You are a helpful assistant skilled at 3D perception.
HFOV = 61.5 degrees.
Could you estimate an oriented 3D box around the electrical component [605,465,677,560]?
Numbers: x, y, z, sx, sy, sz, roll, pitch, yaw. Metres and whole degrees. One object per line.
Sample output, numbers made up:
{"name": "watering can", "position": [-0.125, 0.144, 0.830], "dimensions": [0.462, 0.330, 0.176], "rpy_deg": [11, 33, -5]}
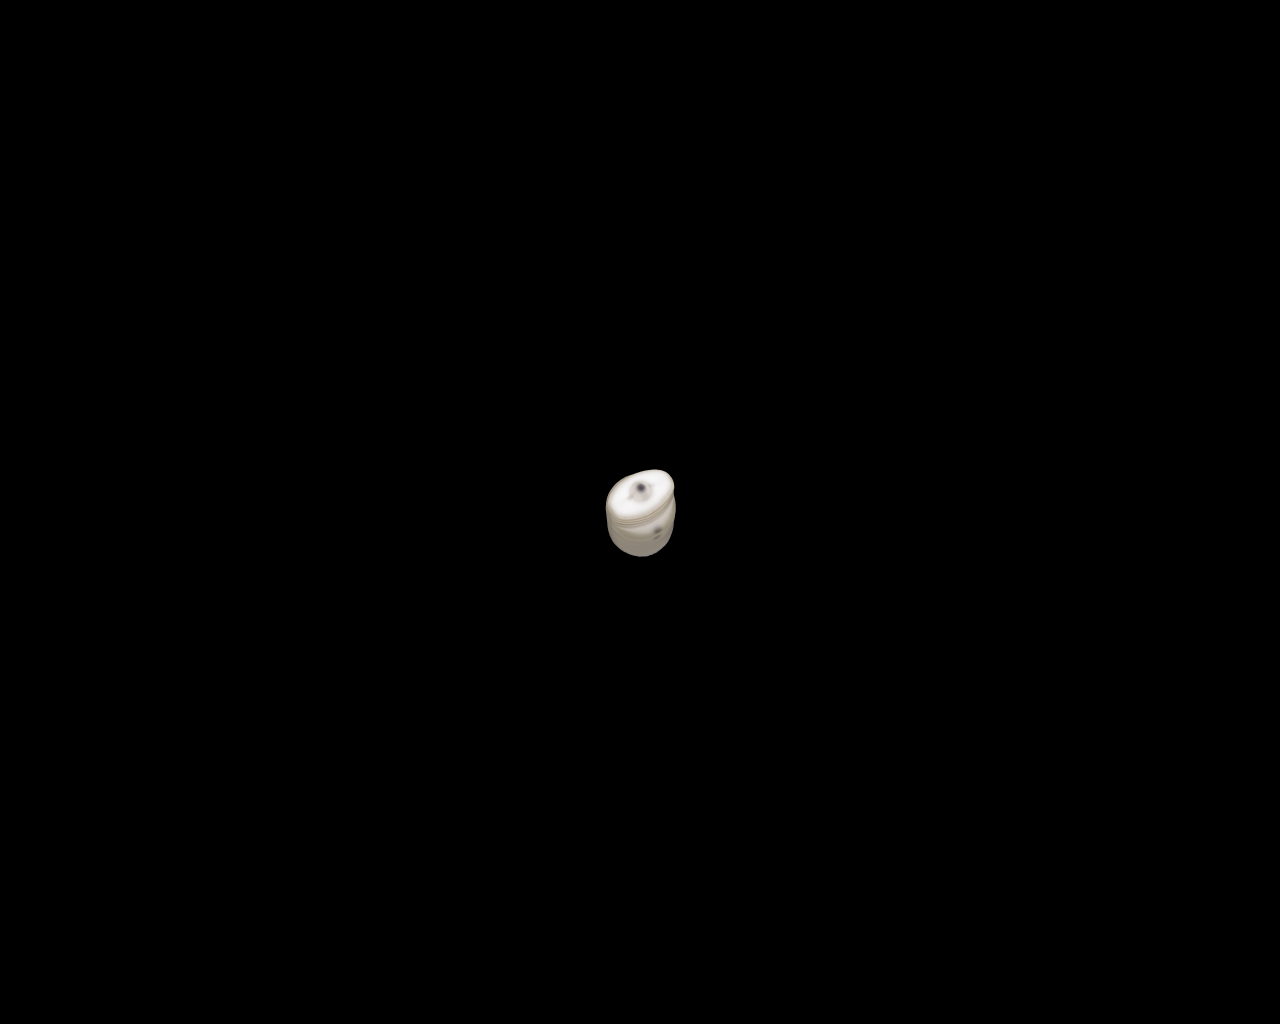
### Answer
{"name": "electrical component", "position": [0.001, -0.003, 0.650], "dimensions": [0.043, 0.043, 0.081], "rpy_deg": [0, -18, 0]}
